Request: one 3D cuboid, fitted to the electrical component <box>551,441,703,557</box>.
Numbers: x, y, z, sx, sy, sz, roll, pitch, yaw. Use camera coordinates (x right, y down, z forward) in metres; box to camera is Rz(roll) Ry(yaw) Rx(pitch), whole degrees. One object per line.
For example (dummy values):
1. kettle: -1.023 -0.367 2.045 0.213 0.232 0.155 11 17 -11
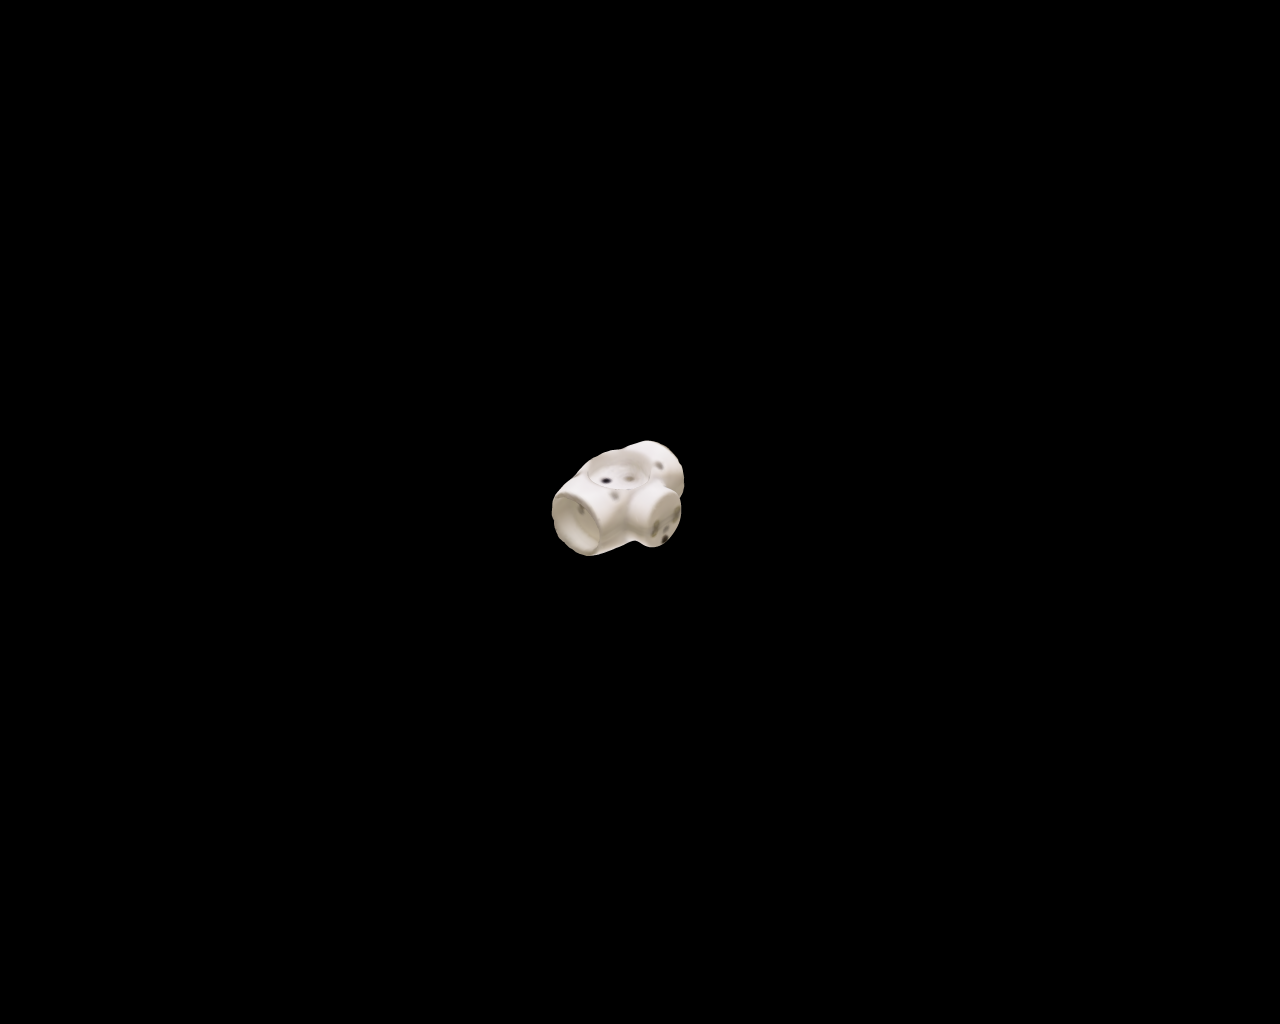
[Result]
1. electrical component: 0.001 -0.003 0.650 0.079 0.044 0.077 27 44 33
